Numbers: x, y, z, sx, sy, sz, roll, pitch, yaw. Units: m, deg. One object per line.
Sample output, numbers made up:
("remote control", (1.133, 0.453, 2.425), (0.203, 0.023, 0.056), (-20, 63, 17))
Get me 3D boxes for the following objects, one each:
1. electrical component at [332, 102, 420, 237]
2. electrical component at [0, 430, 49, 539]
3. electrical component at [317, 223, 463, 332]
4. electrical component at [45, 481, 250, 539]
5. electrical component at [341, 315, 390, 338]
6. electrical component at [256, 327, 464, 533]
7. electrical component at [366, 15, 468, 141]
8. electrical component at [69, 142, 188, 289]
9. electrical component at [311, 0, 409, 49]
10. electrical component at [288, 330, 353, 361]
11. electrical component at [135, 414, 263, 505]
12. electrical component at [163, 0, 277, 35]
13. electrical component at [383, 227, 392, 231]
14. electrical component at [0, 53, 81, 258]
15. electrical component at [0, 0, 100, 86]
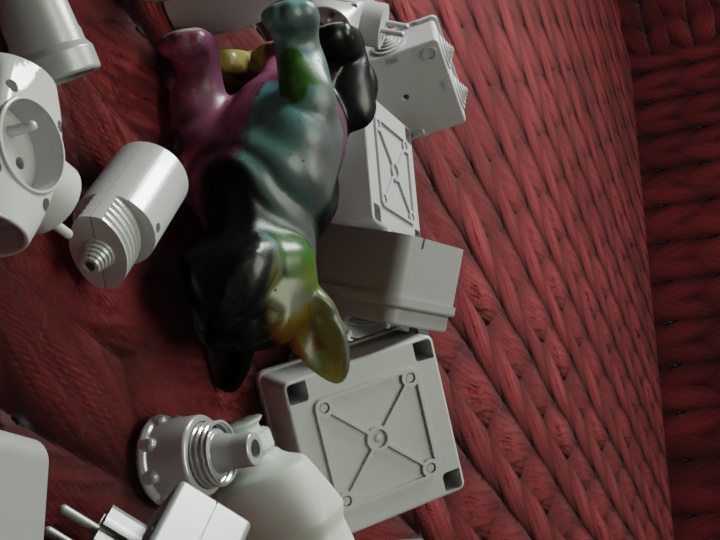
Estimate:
("electrical component", (0.003, -0.073, 0.855), (0.109, 0.056, 0.108), (25, 57, -65))
("electrical component", (-0.153, 0.107, 0.351), (0.057, 0.078, 0.113), (42, 43, -62))
("electrical component", (0.003, 0.003, 0.724), (0.078, 0.113, 0.057), (12, 88, -53))
("electrical component", (-0.105, 0.130, 0.480), (0.076, 0.083, 0.047), (34, 35, -8))
("electrical component", (0.003, 0.024, 0.837), (0.040, 0.040, 0.046), (52, 30, -51))
("electrical component", (0.000, 0.104, 0.695), (0.056, 0.109, 0.108), (5, -70, 65))
("electrical component", (0.039, -0.159, 0.930), (0.048, 0.100, 0.099), (-92, 161, -55))
("electrical component", (-0.120, -0.026, 0.540), (0.081, 0.043, 0.043), (-71, 145, -51))
("electrical component", (0.000, -0.203, 0.878), (0.077, 0.079, 0.044), (-65, 165, -55))
("electrical component", (-0.013, 0.075, 0.768), (0.079, 0.043, 0.077), (-70, 144, -52))
("electrical component", (-0.081, 0.096, 0.558), (0.048, 0.062, 0.048), (-10, 90, -69))
("electrical component", (-0.075, -0.184, 0.679), (0.079, 0.077, 0.043), (-68, 142, -54))
("electrical component", (0.000, 0.000, 0.802), (0.044, 0.065, 0.044), (-22, 90, -83))
("electrical component", (-0.149, -0.041, 0.471), (0.079, 0.044, 0.077), (48, 38, -54))
("electrical component", (-0.150, -0.111, 0.509), (0.046, 0.040, 0.040), (70, 23, -10))
